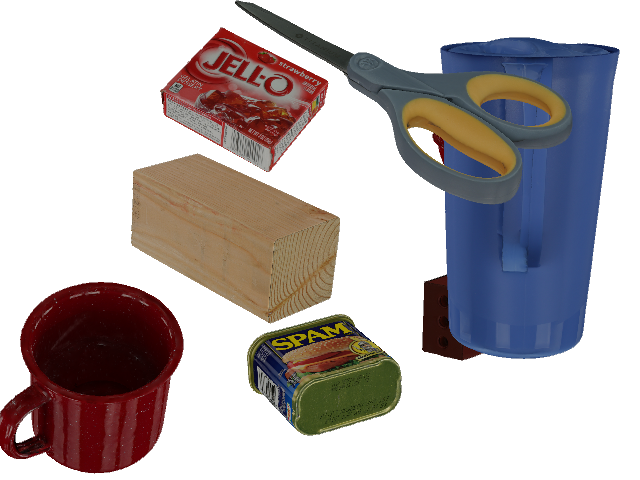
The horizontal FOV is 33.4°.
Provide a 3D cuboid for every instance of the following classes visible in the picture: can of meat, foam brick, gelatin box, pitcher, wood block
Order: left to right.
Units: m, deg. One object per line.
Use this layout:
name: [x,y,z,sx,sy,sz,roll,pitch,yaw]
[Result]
wood block: [-0.089,-0.007,1.063,0.206,0.090,0.090,26,31,36]
gelatin box: [-0.051,-0.097,0.722,0.089,0.073,0.030,29,-32,12]
can of meat: [0.004,0.109,0.865,0.102,0.057,0.084,-13,26,-25]
foam brick: [0.141,0.079,1.110,0.053,0.078,0.051,10,17,39]
pitcher: [0.155,-0.033,0.829,0.149,0.243,0.145,-10,18,-32]

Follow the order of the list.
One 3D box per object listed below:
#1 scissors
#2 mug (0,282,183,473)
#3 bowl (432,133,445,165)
scissors: [0.044,-0.085,0.536,0.096,0.016,0.202,-20,47,-22]
mug: [-0.141,0.091,0.637,0.093,0.082,0.117,36,47,23]
bowl: [0.209,-0.091,1.262,0.162,0.055,0.162,5,23,-2]
